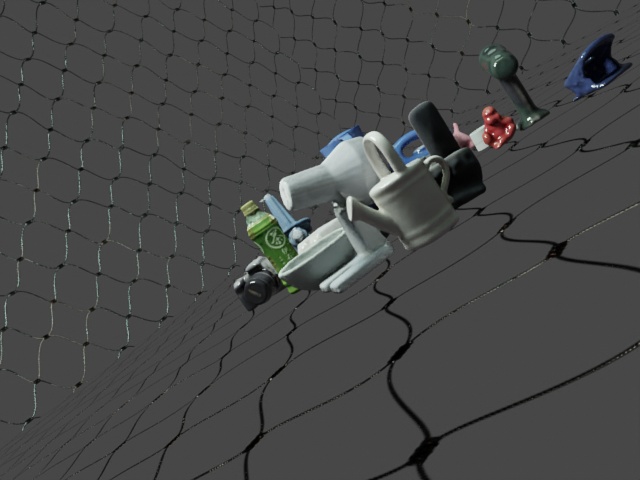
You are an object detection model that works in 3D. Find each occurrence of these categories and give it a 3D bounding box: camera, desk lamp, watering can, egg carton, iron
[{"bbox_3d":[-0.154,0.108,1.399,0.143,0.101,0.137,-33,6,19],"label":"camera"},{"bbox_3d":[0.041,-0.049,0.998,0.203,0.213,0.117,-37,6,-19],"label":"desk lamp"},{"bbox_3d":[0.123,-0.083,0.908,0.173,0.194,0.100,-38,7,-29],"label":"watering can"},{"bbox_3d":[0.013,0.005,1.443,0.107,0.069,0.151,-29,8,43],"label":"egg carton"},{"bbox_3d":[0.300,-0.267,1.675,0.258,0.141,0.118,-36,6,-8],"label":"iron"}]

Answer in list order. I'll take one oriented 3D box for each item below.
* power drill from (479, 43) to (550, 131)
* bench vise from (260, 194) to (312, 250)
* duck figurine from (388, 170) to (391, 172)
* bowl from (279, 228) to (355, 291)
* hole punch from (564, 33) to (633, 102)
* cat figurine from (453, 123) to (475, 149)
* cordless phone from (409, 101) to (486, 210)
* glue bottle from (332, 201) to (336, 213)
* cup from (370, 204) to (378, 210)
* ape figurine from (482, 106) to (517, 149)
[{"bbox_3d":[0.437,-0.360,1.322,0.075,0.208,0.230,-33,6,17],"label":"power drill"},{"bbox_3d":[-0.073,-0.042,1.564,0.122,0.220,0.207,-37,6,-22],"label":"bench vise"},{"bbox_3d":[0.203,-0.177,1.770,0.104,0.086,0.078,-32,7,26],"label":"duck figurine"},{"bbox_3d":[0.007,0.048,1.099,0.167,0.075,0.167,-34,6,4],"label":"bowl"},{"bbox_3d":[0.556,-0.353,1.173,0.109,0.091,0.101,-37,6,-18],"label":"hole punch"},{"bbox_3d":[0.354,-0.279,1.584,0.128,0.118,0.067,-38,7,-29],"label":"cat figurine"},{"bbox_3d":[0.188,-0.134,1.000,0.147,0.185,0.094,-35,6,-1],"label":"cordless phone"},{"bbox_3d":[0.059,-0.109,1.601,0.078,0.173,0.037,-40,8,-38],"label":"glue bottle"},{"bbox_3d":[0.138,-0.085,1.341,0.092,0.095,0.117,-38,7,-30],"label":"cup"},{"bbox_3d":[0.401,-0.262,1.308,0.077,0.092,0.076,-31,7,31],"label":"ape figurine"}]
